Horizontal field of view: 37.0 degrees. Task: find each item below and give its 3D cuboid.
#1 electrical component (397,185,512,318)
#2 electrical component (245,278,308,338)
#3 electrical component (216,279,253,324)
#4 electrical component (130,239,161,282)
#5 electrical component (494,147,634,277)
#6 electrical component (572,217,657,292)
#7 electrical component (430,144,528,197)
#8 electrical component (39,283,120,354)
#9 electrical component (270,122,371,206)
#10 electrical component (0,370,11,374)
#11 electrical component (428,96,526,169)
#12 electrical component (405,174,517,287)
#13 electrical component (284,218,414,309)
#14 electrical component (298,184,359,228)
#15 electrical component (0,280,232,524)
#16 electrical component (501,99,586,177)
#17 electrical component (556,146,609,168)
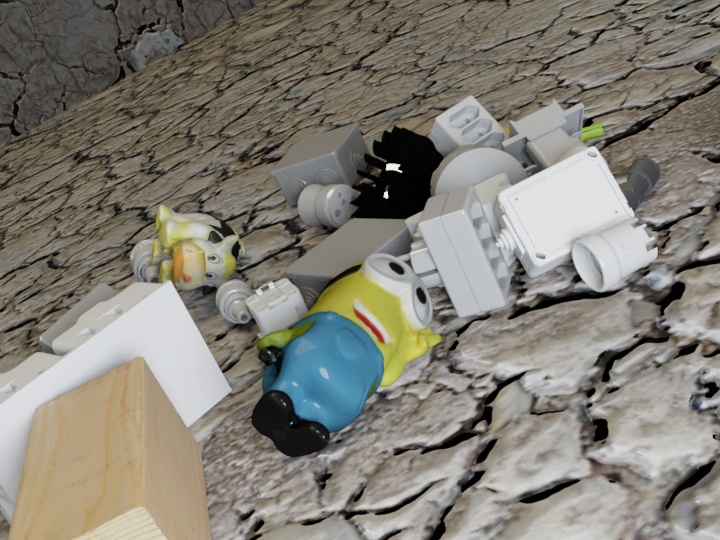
[{"bbox_3d":[0.062,-0.009,0.806,0.076,0.083,0.047,-17,23,22],"label":"electrical component"},{"bbox_3d":[-0.058,0.044,0.846,0.042,0.063,0.081,-31,22,-11],"label":"electrical component"},{"bbox_3d":[-0.110,0.032,0.971,0.035,0.035,0.061,-28,24,-6],"label":"electrical component"},{"bbox_3d":[-0.224,-0.002,1.166,0.048,0.048,0.062,-26,31,-1],"label":"electrical component"},{"bbox_3d":[0.143,-0.038,0.796,0.096,0.061,0.061,-27,-11,-2],"label":"electrical component"},{"bbox_3d":[0.177,-0.012,0.748,0.046,0.040,0.040,-26,21,-14],"label":"electrical component"},{"bbox_3d":[0.099,-0.066,0.905,0.080,0.080,0.051,-25,16,1],"label":"electrical component"},{"bbox_3d":[-0.215,0.071,0.922,0.099,0.100,0.048,-51,-12,-47],"label":"electrical component"},{"bbox_3d":[-0.042,-0.119,1.226,0.100,0.048,0.099,-14,24,28],"label":"electrical component"},{"bbox_3d":[-0.325,0.133,0.943,0.054,0.059,0.095,-15,24,26],"label":"electrical component"},{"bbox_3d":[0.106,-0.104,1.006,0.047,0.083,0.075,-35,-15,-23],"label":"electrical component"},{"bbox_3d":[0.091,-0.029,0.858,0.089,0.055,0.050,-26,21,0],"label":"electrical component"},{"bbox_3d":[0.000,0.000,0.903,0.100,0.048,0.100,-38,25,-29],"label":"electrical component"},{"bbox_3d":[-0.030,-0.065,1.094,0.045,0.045,0.055,-38,25,-28],"label":"electrical component"},{"bbox_3d":[-0.204,0.102,0.816,0.186,0.105,0.060,-39,25,-32],"label":"electrical component"},{"bbox_3d":[0.166,-0.106,0.939,0.081,0.042,0.063,-28,62,-7],"label":"electrical component"},{"bbox_3d":[0.166,-0.062,0.870,0.043,0.043,0.081,-5,30,42],"label":"electrical component"}]
